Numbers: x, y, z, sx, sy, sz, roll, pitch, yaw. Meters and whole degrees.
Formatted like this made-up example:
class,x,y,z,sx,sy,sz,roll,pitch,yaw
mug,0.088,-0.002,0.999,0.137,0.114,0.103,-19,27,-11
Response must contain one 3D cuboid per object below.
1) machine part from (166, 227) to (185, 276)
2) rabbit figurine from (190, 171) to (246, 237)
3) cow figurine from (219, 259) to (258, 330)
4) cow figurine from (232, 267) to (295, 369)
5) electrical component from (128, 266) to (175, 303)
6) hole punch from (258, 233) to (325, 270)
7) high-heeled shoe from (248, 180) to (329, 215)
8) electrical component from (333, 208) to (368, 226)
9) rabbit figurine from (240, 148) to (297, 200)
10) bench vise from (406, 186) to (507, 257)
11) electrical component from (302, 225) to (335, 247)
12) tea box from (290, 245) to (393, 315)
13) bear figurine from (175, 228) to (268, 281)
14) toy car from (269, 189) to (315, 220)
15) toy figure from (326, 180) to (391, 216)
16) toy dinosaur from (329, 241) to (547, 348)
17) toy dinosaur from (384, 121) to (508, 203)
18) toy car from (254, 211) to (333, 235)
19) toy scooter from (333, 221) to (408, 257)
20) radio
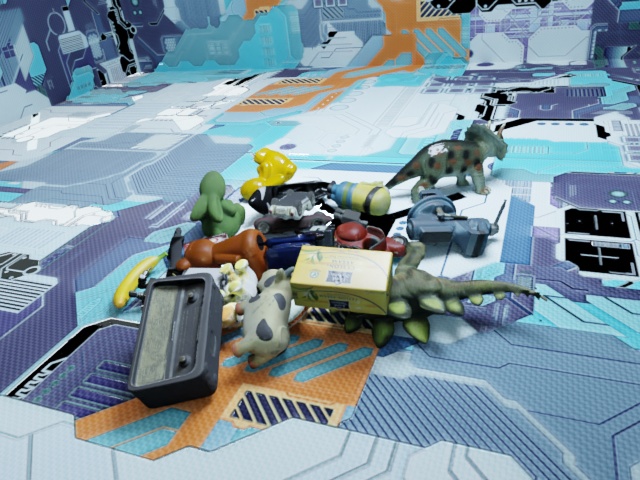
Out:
class,x,y,z,sx,sy,sz,roll,pitch,yaw
machine part,-0.347,0.037,1.290,0.039,0.084,0.139,15,31,-23
rabbit figurine,-0.279,-0.088,1.387,0.121,0.170,0.159,0,29,12
cow figurine,-0.165,0.125,1.078,0.068,0.098,0.167,-19,36,20
cow figurine,-0.089,0.128,0.990,0.127,0.085,0.195,-23,37,17
electrical component,-0.353,0.103,1.166,0.102,0.045,0.078,18,34,-4
hole punch,-0.056,0.049,1.147,0.142,0.115,0.092,-5,57,3
high-heeled shoe,-0.073,-0.120,1.460,0.145,0.086,0.248,-10,7,32
electrical component,0.081,-0.058,1.393,0.094,0.021,0.063,15,26,8
rabbit figurine,-0.154,-0.172,1.599,0.163,0.121,0.173,30,59,34
bench vise,0.296,-0.060,1.266,0.224,0.128,0.241,-10,36,-4
electrical component,-0.003,-0.004,1.272,0.075,0.047,0.119,-3,14,6
tea box,0.041,0.070,0.959,0.170,0.068,0.098,4,44,11
bear figurine,-0.212,0.048,1.216,0.196,0.131,0.120,-18,26,16
toy car,-0.066,-0.087,1.349,0.074,0.056,0.202,7,18,14
toy figure,0.103,-0.111,1.439,0.180,0.082,0.089,12,52,18
toy dinosaur,0.166,0.105,1.018,0.472,0.104,0.199,-12,36,14
toy dinosaur,0.342,-0.212,1.453,0.405,0.191,0.131,-11,27,-10
toy car,-0.068,-0.040,1.375,0.202,0.053,0.089,-3,11,2
toy scooter,0.101,0.019,1.216,0.184,0.075,0.135,14,35,24
radio,-0.246,0.169,0.948,0.131,0.073,0.230,-10,49,7
